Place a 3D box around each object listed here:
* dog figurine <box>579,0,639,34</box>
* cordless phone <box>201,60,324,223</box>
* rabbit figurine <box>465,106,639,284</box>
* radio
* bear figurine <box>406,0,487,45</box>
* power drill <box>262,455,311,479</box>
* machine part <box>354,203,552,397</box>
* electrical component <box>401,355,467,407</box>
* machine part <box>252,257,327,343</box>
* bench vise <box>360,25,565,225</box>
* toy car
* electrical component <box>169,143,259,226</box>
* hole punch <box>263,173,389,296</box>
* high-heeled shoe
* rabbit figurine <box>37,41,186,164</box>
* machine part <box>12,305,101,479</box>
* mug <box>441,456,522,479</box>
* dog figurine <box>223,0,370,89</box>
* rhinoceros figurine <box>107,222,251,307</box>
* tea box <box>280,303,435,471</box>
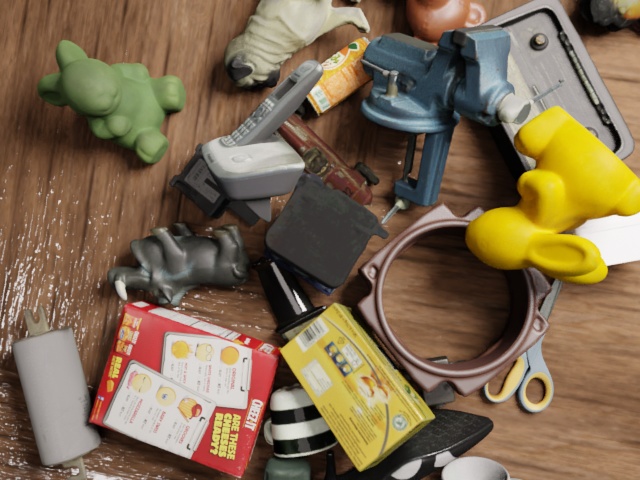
[{"bbox_3d":[0.388,-0.362,0.650,0.191,0.108,0.219,-29,91,2],"label":"dog figurine"},{"bbox_3d":[-0.047,-0.126,0.626,0.184,0.147,0.088,-48,122,6],"label":"cordless phone"},{"bbox_3d":[0.243,-0.025,0.574,0.173,0.121,0.162,-39,61,19],"label":"rabbit figurine"},{"bbox_3d":[0.276,-0.173,0.671,0.131,0.073,0.229,-26,88,5],"label":"radio"},{"bbox_3d":[0.120,-0.336,0.664,0.120,0.132,0.196,-25,81,12],"label":"bear figurine"},{"bbox_3d":[-0.032,0.392,0.631,0.086,0.207,0.231,4,93,-9],"label":"power drill"},{"bbox_3d":[0.160,0.071,0.663,0.201,0.087,0.201,-39,81,1],"label":"machine part"},{"bbox_3d":[0.152,0.187,0.706,0.094,0.021,0.063,-11,89,4],"label":"electrical component"},{"bbox_3d":[-0.041,0.081,0.718,0.084,0.039,0.139,-32,89,12],"label":"machine part"},{"bbox_3d":[0.134,-0.133,0.634,0.224,0.129,0.240,28,130,29],"label":"bench vise"},{"bbox_3d":[-0.012,-0.110,0.711,0.089,0.053,0.202,-44,87,7],"label":"toy car"},{"bbox_3d":[-0.133,-0.065,0.723,0.119,0.048,0.075,42,94,6],"label":"electrical component"},{"bbox_3d":[-0.001,-0.002,0.666,0.142,0.092,0.116,32,72,4],"label":"hole punch"},{"bbox_3d":[0.108,0.307,0.691,0.249,0.086,0.145,-9,111,-4],"label":"high-heeled shoe"},{"bbox_3d":[-0.267,-0.188,0.675,0.159,0.170,0.121,29,92,4],"label":"rabbit figurine"},{"bbox_3d":[-0.355,0.207,0.726,0.079,0.079,0.243,-16,87,5],"label":"machine part"},{"bbox_3d":[0.210,0.340,0.676,0.110,0.081,0.107,-5,101,-1],"label":"mug"},{"bbox_3d":[-0.051,-0.302,0.702,0.191,0.121,0.172,-21,52,22],"label":"dog figurine"},{"bbox_3d":[-0.187,0.032,0.719,0.190,0.073,0.112,-6,100,4],"label":"rhinoceros figurine"},{"bbox_3d":[0.042,0.170,0.638,0.098,0.068,0.170,-41,65,9],"label":"tea box"}]
